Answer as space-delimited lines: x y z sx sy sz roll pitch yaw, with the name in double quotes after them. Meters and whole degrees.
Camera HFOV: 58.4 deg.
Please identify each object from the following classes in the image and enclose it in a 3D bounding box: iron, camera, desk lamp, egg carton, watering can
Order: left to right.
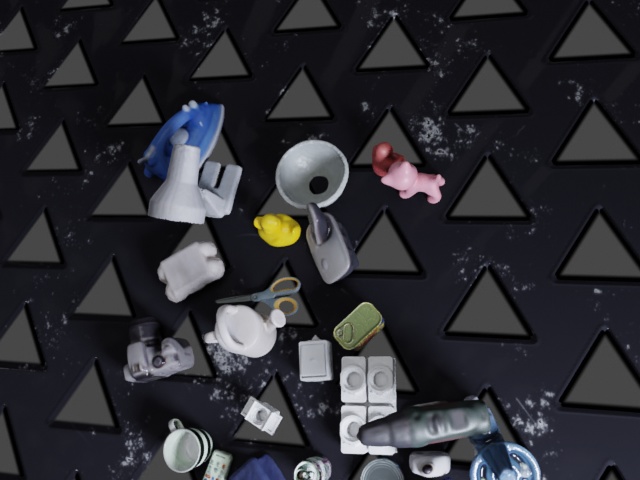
-0.371 0.236 1.268 0.143 0.101 0.137 -18 72 8 "camera"
-0.332 -0.252 1.371 0.118 0.142 0.258 32 84 19 "iron"
-0.295 0.070 1.313 0.150 0.069 0.107 -31 70 3 "egg carton"
-0.282 -0.115 1.284 0.117 0.214 0.203 10 78 16 "desk lamp"
-0.158 0.181 1.184 0.173 0.194 0.100 -37 70 1 "watering can"

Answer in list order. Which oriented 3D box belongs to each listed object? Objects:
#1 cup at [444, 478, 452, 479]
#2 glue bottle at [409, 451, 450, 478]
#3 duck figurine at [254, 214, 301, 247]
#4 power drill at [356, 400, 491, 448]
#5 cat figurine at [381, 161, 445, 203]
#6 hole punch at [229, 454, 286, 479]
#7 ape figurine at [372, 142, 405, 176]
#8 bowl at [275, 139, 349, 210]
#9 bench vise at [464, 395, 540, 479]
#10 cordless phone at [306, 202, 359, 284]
0.233 0.498 1.059 0.091 0.095 0.118 2 76 14 "cup"
0.198 0.413 1.049 0.078 0.173 0.037 -2 74 13 "glue bottle"
-0.099 -0.030 1.286 0.104 0.086 0.077 11 78 16 "duck figurine"
0.193 0.340 1.051 0.229 0.209 0.075 -14 72 9 "power drill"
0.200 -0.132 1.228 0.127 0.118 0.067 7 77 15 "cat figurine"
-0.126 0.500 1.144 0.101 0.091 0.108 -39 70 1 "hole punch"
0.145 -0.186 1.269 0.076 0.092 0.077 -39 70 0 "ape figurine"
-0.012 -0.138 1.301 0.167 0.075 0.167 -3 74 12 "bowl"
0.300 0.386 1.008 0.121 0.220 0.207 -41 70 0 "bench vise"
0.011 0.004 1.198 0.094 0.185 0.147 -27 71 5 "cordless phone"
